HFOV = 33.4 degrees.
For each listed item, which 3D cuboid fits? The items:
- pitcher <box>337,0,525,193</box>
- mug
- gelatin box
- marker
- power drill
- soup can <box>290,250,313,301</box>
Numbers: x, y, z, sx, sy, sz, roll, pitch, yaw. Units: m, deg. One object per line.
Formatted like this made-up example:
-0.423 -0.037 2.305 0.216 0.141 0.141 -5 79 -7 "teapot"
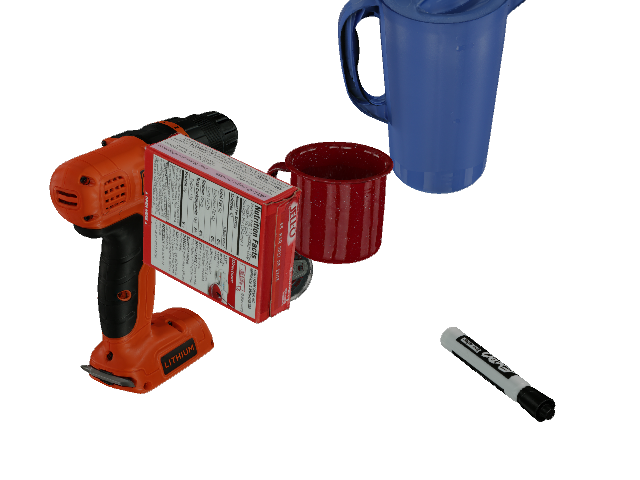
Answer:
0.115 -0.168 1.122 0.149 0.243 0.144 28 53 28 "pitcher"
0.004 -0.034 0.931 0.117 0.081 0.093 12 28 20 "mug"
-0.054 -0.007 0.565 0.089 0.073 0.030 25 35 29 "gelatin box"
0.132 0.100 0.800 0.020 0.020 0.121 0 23 -32 "marker"
-0.121 0.005 0.798 0.057 0.188 0.184 12 25 31 "power drill"
-0.060 0.024 1.190 0.068 0.068 0.102 0 13 -28 "soup can"
